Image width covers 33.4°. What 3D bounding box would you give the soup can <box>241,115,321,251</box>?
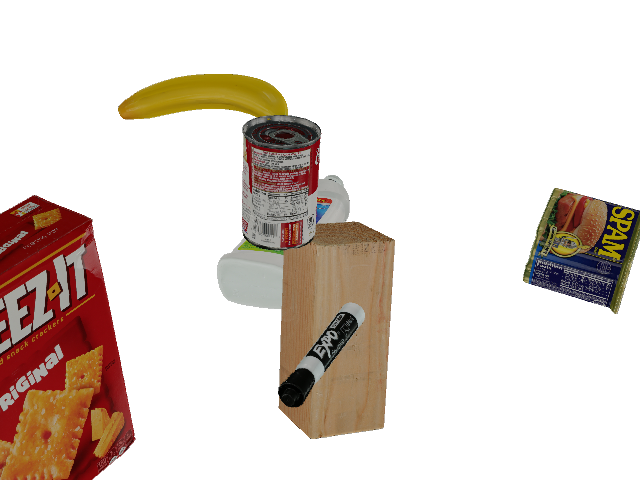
[{"bbox_3d":[-0.035,-0.050,0.936,0.068,0.102,0.068,2,28,-1],"label":"soup can"}]

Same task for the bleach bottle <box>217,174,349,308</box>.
[{"bbox_3d":[-0.033,-0.012,1.336,0.103,0.068,0.250,8,34,19],"label":"bleach bottle"}]

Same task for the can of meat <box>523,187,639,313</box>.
[{"bbox_3d":[0.231,0.006,0.929,0.084,0.057,0.102,17,46,16],"label":"can of meat"}]

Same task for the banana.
[{"bbox_3d":[-0.114,-0.147,1.118,0.198,0.037,0.069,8,46,19],"label":"banana"}]

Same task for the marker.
[{"bbox_3d":[0.001,0.077,0.725,0.020,0.020,0.121,0,24,24],"label":"marker"}]

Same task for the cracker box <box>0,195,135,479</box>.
[{"bbox_3d":[-0.220,0.102,0.755,0.072,0.214,0.163,18,39,30],"label":"cracker box"}]

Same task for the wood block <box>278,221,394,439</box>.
[{"bbox_3d":[0.015,0.091,1.125,0.090,0.206,0.091,-4,16,-25],"label":"wood block"}]
